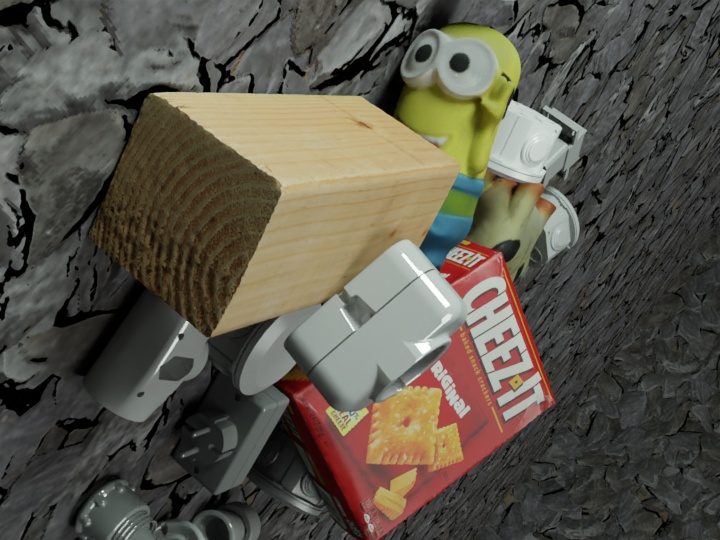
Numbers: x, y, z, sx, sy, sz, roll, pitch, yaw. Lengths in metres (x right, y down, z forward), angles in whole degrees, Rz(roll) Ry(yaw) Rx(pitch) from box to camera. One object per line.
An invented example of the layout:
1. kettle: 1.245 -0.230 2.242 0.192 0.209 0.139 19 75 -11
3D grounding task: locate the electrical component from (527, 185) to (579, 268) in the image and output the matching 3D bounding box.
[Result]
1. electrical component: 0.181 -0.045 1.111 0.051 0.080 0.080 -34 154 -32

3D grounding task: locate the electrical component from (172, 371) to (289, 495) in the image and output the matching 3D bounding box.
1. electrical component: -0.105 0.119 0.783 0.083 0.047 0.076 -60 160 18

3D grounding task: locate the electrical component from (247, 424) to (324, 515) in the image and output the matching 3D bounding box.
1. electrical component: -0.058 0.173 0.934 0.051 0.080 0.080 -57 161 -5

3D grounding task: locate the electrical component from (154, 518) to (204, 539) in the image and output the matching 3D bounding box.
1. electrical component: -0.150 0.233 0.864 0.055 0.055 0.047 -39 152 -36

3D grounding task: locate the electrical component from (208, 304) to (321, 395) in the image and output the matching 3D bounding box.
1. electrical component: -0.068 0.040 0.727 0.080 0.051 0.080 -45 159 -23

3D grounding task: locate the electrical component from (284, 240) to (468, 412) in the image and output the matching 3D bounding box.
1. electrical component: 0.013 0.036 0.621 0.095 0.059 0.054 -41 166 6

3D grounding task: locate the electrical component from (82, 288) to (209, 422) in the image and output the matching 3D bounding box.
1. electrical component: -0.116 0.047 0.641 0.077 0.043 0.079 -55 160 4

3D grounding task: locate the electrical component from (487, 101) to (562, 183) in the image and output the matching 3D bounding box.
1. electrical component: 0.118 -0.106 0.863 0.080 0.080 0.051 -13 130 -62

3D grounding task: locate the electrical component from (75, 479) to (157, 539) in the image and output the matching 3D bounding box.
1. electrical component: -0.159 0.177 0.733 0.048 0.062 0.048 -45 159 -23

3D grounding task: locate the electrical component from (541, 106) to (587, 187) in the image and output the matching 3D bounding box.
1. electrical component: 0.182 -0.115 1.050 0.064 0.042 0.081 -42 157 -20

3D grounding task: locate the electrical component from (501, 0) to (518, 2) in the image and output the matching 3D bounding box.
1. electrical component: 0.092 -0.206 0.687 0.048 0.048 0.062 -18 133 -59

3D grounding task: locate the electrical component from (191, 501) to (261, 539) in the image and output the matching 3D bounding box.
1. electrical component: -0.117 0.228 0.942 0.045 0.045 0.055 -57 161 10
